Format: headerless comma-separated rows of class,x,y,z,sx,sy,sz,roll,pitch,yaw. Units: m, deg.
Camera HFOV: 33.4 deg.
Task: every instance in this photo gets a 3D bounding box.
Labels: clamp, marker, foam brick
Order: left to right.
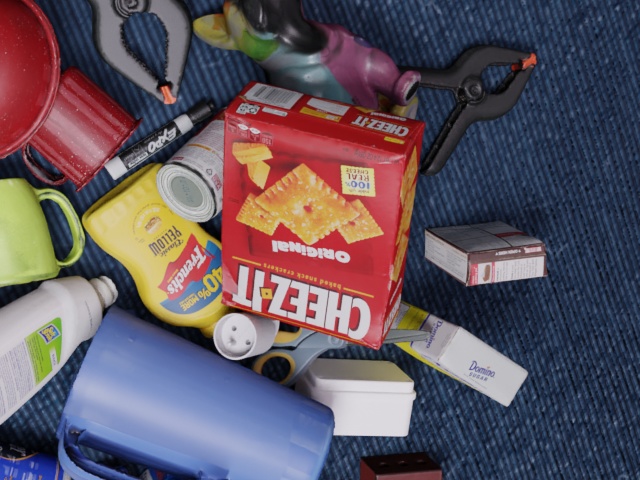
clamp,-0.168,-0.231,0.990,0.164,0.036,0.210,-27,107,2
marker,-0.154,-0.099,1.034,0.121,0.020,0.020,-34,107,-9
foam brick,0.087,0.265,1.151,0.078,0.053,0.051,-1,99,-17
clamp,0.152,-0.142,1.108,0.171,0.039,0.120,-19,105,-13

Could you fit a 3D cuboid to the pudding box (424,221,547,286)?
pudding box,0.169,0.012,1.101,0.090,0.114,0.039,-7,104,-15

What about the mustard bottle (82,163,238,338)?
mustard bottle,-0.138,0.026,1.039,0.096,0.058,0.191,-41,109,-18

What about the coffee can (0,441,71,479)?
coffee can,-0.317,0.236,0.998,0.140,0.103,0.103,21,93,-19

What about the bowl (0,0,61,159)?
bowl,-0.308,-0.149,0.918,0.162,0.055,0.162,-1,88,16

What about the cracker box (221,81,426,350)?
cracker box,-0.004,-0.019,0.951,0.164,0.072,0.214,16,127,14

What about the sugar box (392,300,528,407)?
sugar box,0.123,0.107,1.069,0.093,0.176,0.048,34,88,-20

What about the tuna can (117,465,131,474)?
tuna can,-0.198,0.266,1.048,0.033,0.086,0.086,-11,102,-17

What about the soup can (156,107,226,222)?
soup can,-0.099,-0.072,1.006,0.068,0.069,0.102,55,48,-18

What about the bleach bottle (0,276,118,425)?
bleach bottle,-0.281,0.111,0.964,0.250,0.068,0.103,-38,142,-41

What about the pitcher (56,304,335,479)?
pitcher,-0.116,0.173,0.995,0.243,0.145,0.149,23,88,-3

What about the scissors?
scissors,0.008,0.114,1.046,0.016,0.202,0.096,13,89,-62

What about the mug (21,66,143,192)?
mug,-0.231,-0.098,0.982,0.081,0.093,0.117,42,122,-14
